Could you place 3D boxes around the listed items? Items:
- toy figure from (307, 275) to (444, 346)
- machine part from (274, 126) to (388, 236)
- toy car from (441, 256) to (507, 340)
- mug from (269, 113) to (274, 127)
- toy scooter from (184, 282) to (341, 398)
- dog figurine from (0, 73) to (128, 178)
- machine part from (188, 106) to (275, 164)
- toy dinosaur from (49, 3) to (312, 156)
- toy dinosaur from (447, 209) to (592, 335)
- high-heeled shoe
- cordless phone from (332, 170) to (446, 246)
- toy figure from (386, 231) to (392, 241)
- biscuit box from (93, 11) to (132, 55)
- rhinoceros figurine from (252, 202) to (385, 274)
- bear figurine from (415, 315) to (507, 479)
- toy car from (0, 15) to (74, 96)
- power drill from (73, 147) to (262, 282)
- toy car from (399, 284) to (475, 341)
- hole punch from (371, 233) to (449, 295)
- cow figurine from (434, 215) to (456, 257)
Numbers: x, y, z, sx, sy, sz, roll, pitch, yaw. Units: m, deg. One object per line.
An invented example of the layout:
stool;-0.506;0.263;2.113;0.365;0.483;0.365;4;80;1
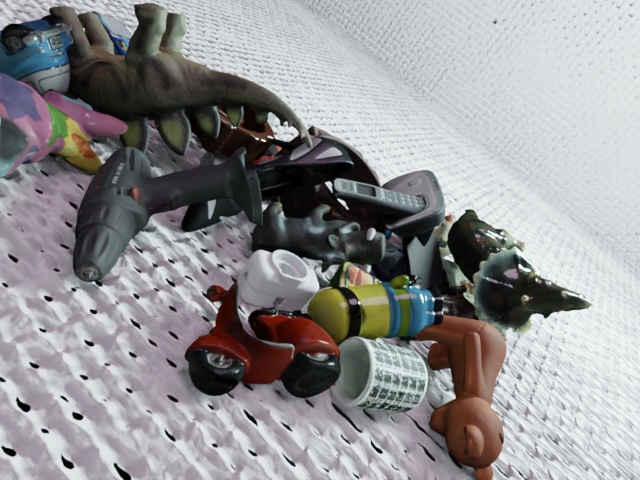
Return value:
toy figure;0.072;0.089;0.693;0.180;0.089;0.082;-2;68;-9
machine part;0.026;-0.084;0.927;0.201;0.087;0.201;22;44;-41
toy car;0.277;0.111;1.003;0.073;0.056;0.202;14;34;-37
mug;-0.146;-0.238;1.026;0.081;0.109;0.107;47;42;11
toy scooter;-0.066;0.106;0.599;0.184;0.075;0.135;10;36;-33
dog figurine;-0.332;-0.116;0.610;0.219;0.108;0.192;11;36;-45
machine part;-0.157;-0.195;0.860;0.179;0.056;0.179;33;25;-17
toy dinosaur;-0.228;-0.214;0.739;0.472;0.198;0.105;10;19;21
toy dinosaur;0.295;0.028;0.953;0.192;0.131;0.405;35;17;-35
high-heeled shoe;-0.068;-0.069;0.764;0.145;0.086;0.249;26;58;23
cordless phone;0.103;-0.075;0.875;0.184;0.088;0.147;16;33;-11
toy figure;0.124;-0.038;1.063;0.058;0.064;0.154;3;15;18
biscuit box;-0.356;-0.324;0.958;0.059;0.062;0.203;2;43;-49
rhinoceros figurine;-0.002;-0.002;0.771;0.190;0.073;0.112;6;21;-3
bear figurine;0.183;0.205;0.713;0.120;0.132;0.196;57;43;-41
toy car;-0.384;-0.221;0.702;0.109;0.162;0.102;-62;136;-55
power drill;-0.175;-0.041;0.636;0.207;0.085;0.232;-14;38;-9
toy car;0.187;0.115;0.860;0.202;0.053;0.089;9;78;-45
hole punch;0.154;0.054;0.938;0.142;0.092;0.115;-3;79;-52
cow figurine;0.213;-0.009;1.080;0.194;0.085;0.127;22;56;-50
